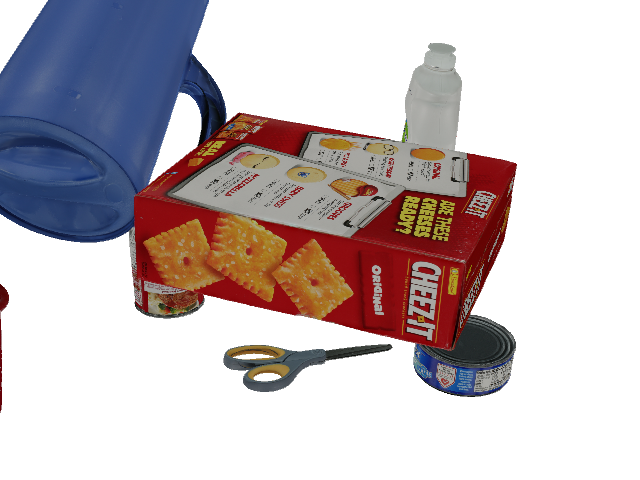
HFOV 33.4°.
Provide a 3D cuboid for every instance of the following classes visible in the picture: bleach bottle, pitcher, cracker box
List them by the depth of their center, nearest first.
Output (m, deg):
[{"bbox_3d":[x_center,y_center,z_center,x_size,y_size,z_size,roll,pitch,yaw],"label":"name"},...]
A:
[{"bbox_3d":[0.008,-0.013,0.713,0.214,0.072,0.164,12,29,16],"label":"cracker box"},{"bbox_3d":[-0.154,-0.124,0.804,0.145,0.242,0.149,-4,-40,25],"label":"pitcher"},{"bbox_3d":[0.108,-0.078,1.108,0.068,0.251,0.102,4,30,-5],"label":"bleach bottle"}]

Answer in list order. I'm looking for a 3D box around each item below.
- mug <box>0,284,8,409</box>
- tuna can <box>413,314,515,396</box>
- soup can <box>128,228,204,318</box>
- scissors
[{"bbox_3d":[-0.243,0.075,0.635,0.093,0.081,0.117,19,24,36],"label":"mug"},{"bbox_3d":[0.123,0.098,0.919,0.086,0.034,0.086,3,26,-2],"label":"tuna can"},{"bbox_3d":[-0.148,0.014,1.023,0.068,0.102,0.068,0,24,0],"label":"soup can"},{"bbox_3d":[-0.009,0.142,1.214,0.201,0.016,0.096,1,24,-8],"label":"scissors"}]
